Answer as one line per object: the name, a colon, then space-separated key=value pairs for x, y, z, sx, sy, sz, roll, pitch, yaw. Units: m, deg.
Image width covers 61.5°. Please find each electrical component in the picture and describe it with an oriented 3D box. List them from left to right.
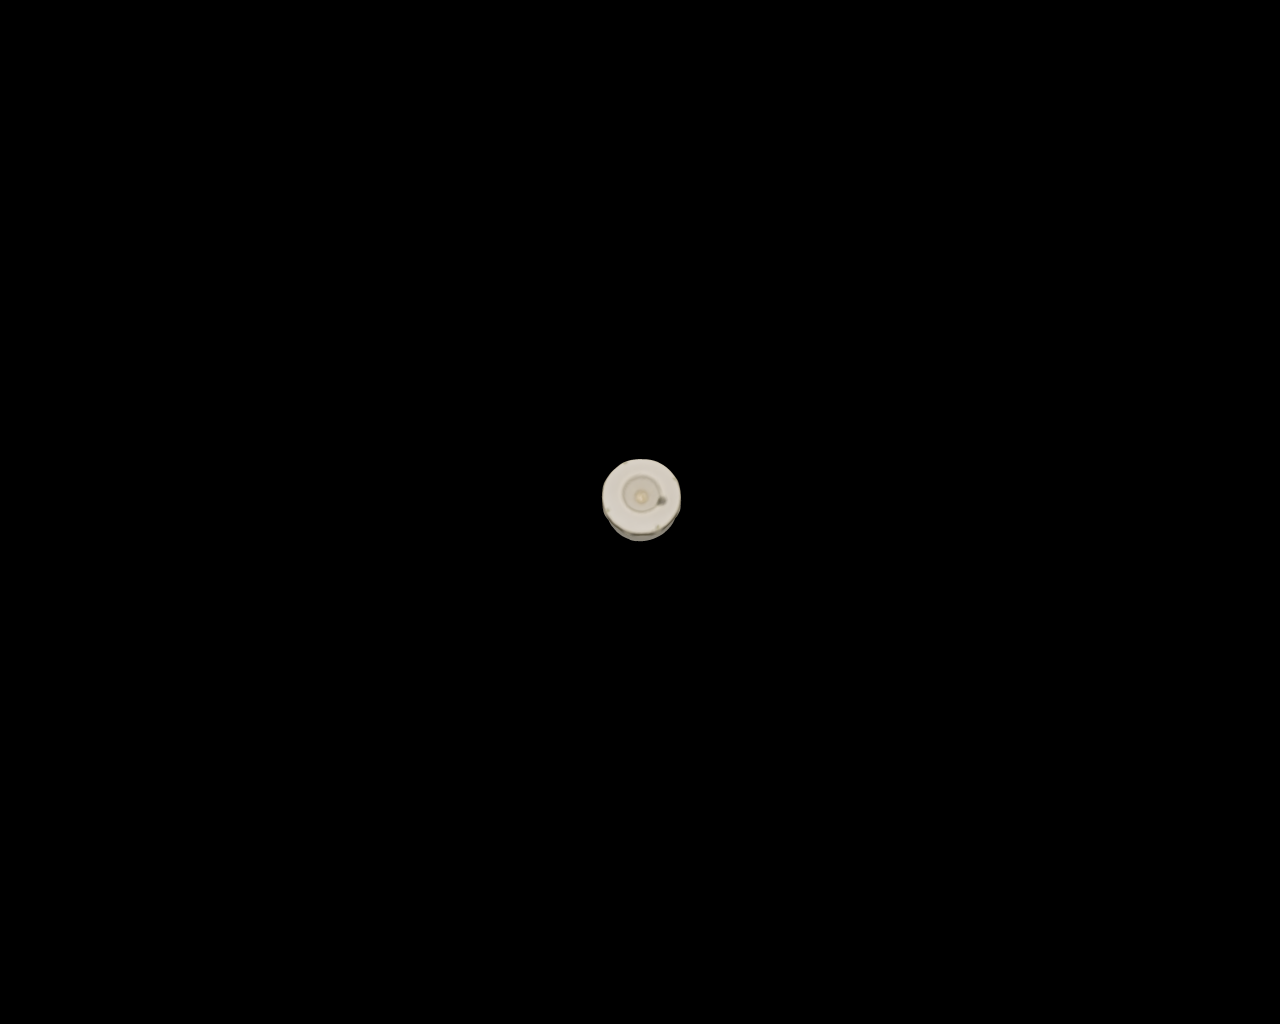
electrical component: x=0.001 y=-0.003 z=0.650 sx=0.048 sy=0.048 sz=0.062 roll=0 pitch=-16 yaw=0
